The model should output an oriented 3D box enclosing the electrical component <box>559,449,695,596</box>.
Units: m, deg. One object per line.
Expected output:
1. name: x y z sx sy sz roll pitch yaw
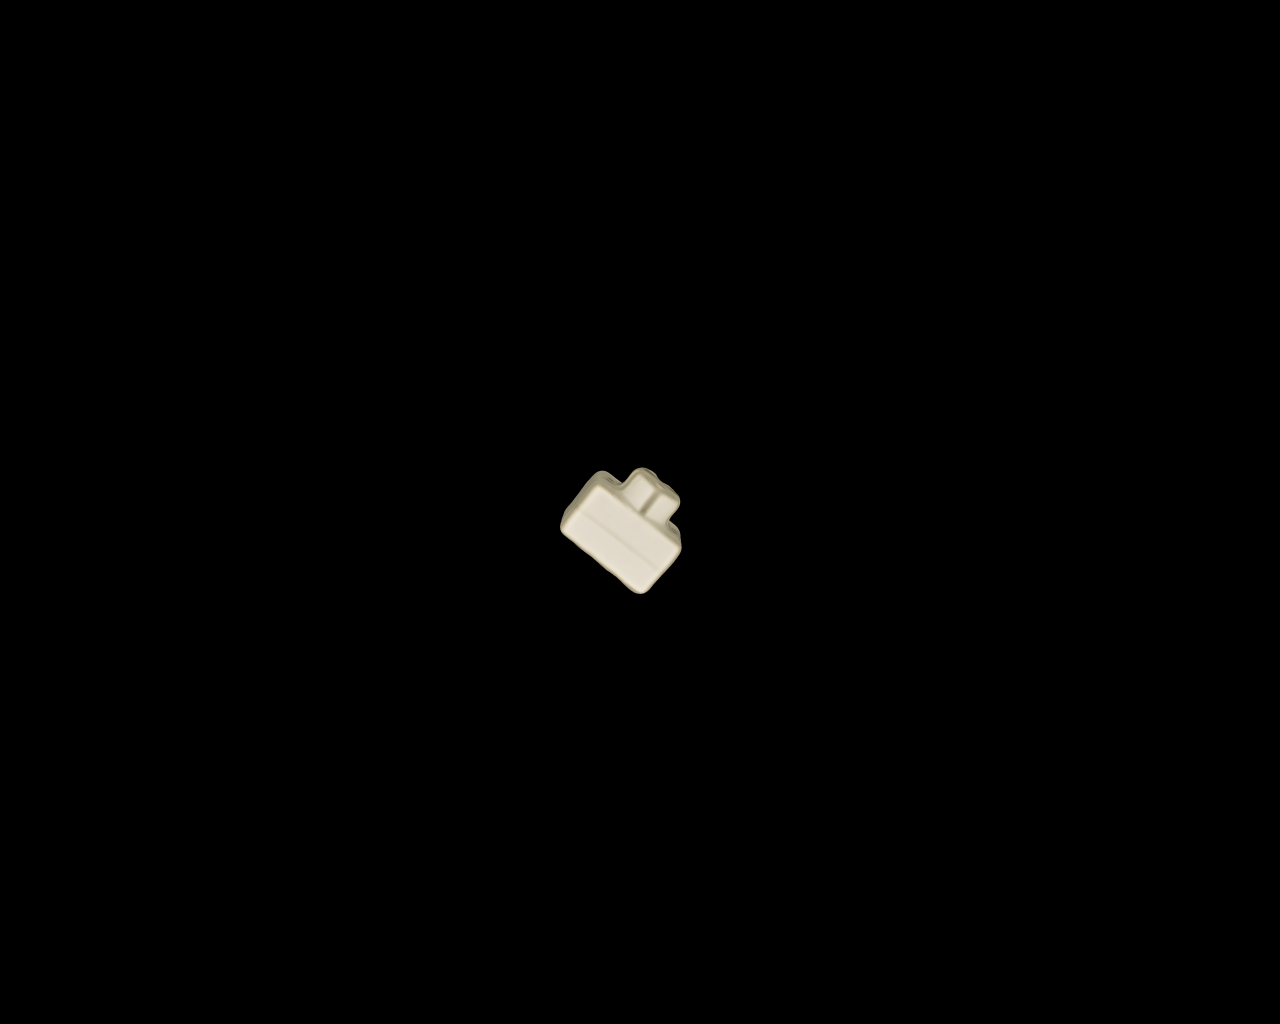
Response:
1. electrical component: 0.001 -0.003 0.650 0.065 0.076 0.047 38 9 -7
